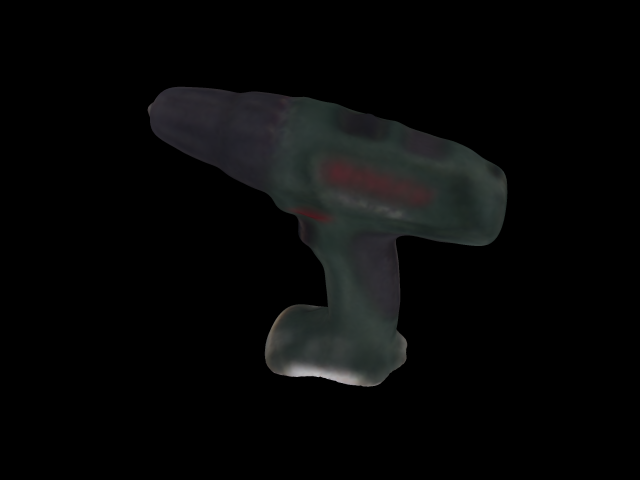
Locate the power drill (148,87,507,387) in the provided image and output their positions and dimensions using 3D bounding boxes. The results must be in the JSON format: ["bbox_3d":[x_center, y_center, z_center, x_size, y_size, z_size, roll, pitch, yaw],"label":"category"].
[{"bbox_3d":[0.004,0.001,0.400,0.229,0.208,0.075,5,36,7],"label":"power drill"}]
